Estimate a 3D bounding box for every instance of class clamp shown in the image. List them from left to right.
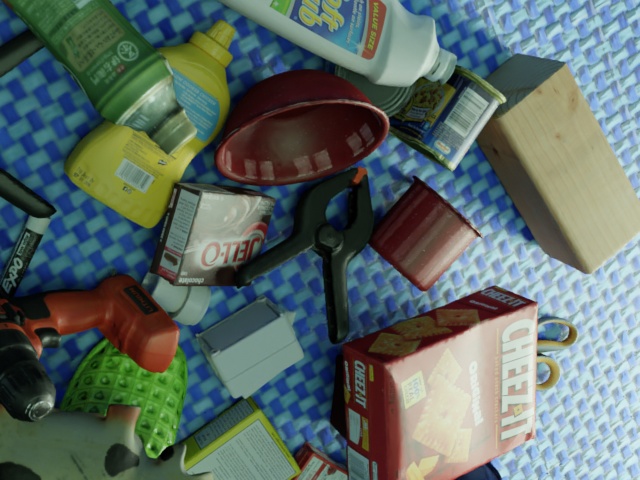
[{"bbox_3d":[-0.315,-0.108,0.886,0.209,0.036,0.164,6,99,-21],"label":"clamp"},{"bbox_3d":[-0.007,0.001,1.015,0.120,0.039,0.171,25,69,-22],"label":"clamp"}]

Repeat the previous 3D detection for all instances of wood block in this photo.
[{"bbox_3d":[0.238,-0.077,1.086,0.090,0.091,0.206,-39,116,-7],"label":"wood block"}]

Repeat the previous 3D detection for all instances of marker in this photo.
[{"bbox_3d":[-0.274,0.031,0.953,0.020,0.020,0.121,24,95,-26],"label":"marker"}]

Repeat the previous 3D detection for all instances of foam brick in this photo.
[{"bbox_3d":[0.046,0.162,1.101,0.052,0.051,0.078,-1,105,-22],"label":"foam brick"}]

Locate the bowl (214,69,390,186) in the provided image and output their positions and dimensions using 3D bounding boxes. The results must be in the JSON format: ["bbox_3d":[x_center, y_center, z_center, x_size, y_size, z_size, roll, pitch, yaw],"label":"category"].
[{"bbox_3d":[-0.021,-0.107,0.963,0.161,0.162,0.055,-5,69,-20],"label":"bowl"}]

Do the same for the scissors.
[{"bbox_3d":[0.194,0.131,1.170,0.201,0.016,0.096,-8,108,-19],"label":"scissors"}]

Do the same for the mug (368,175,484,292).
[{"bbox_3d":[0.105,0.000,1.064,0.081,0.093,0.117,-48,153,3],"label":"mug"}]

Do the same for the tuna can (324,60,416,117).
[{"bbox_3d":[0.047,-0.159,1.017,0.086,0.034,0.086,-6,107,-20],"label":"tuna can"}]

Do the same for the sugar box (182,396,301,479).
[{"bbox_3d":[-0.115,0.244,1.065,0.176,0.048,0.093,-33,115,-6],"label":"sugar box"}]

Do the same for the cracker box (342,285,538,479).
[{"bbox_3d":[0.126,0.155,1.072,0.213,0.072,0.164,-17,114,-34],"label":"cracker box"}]

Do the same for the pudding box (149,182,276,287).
[{"bbox_3d":[-0.096,-0.004,0.977,0.113,0.039,0.090,4,105,-53],"label":"pudding box"}]

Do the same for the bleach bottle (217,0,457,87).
[{"bbox_3d":[0.012,-0.214,0.944,0.250,0.068,0.102,25,96,-15],"label":"bleach bottle"}]

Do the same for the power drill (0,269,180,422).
[{"bbox_3d":[-0.214,0.082,0.896,0.187,0.185,0.057,2,120,-45],"label":"power drill"}]

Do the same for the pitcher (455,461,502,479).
[{"bbox_3d":[0.120,0.347,1.151,0.149,0.145,0.243,2,109,-10],"label":"pitcher"}]

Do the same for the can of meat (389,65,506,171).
[{"bbox_3d":[0.117,-0.121,1.019,0.057,0.102,0.084,33,93,-26],"label":"can of meat"}]

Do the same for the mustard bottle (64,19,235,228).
[{"bbox_3d":[-0.136,-0.112,0.944,0.096,0.058,0.191,34,91,-27],"label":"mustard bottle"}]

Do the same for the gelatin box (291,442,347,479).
[{"bbox_3d":[-0.001,0.265,1.124,0.089,0.030,0.073,35,92,-26],"label":"gelatin box"}]
